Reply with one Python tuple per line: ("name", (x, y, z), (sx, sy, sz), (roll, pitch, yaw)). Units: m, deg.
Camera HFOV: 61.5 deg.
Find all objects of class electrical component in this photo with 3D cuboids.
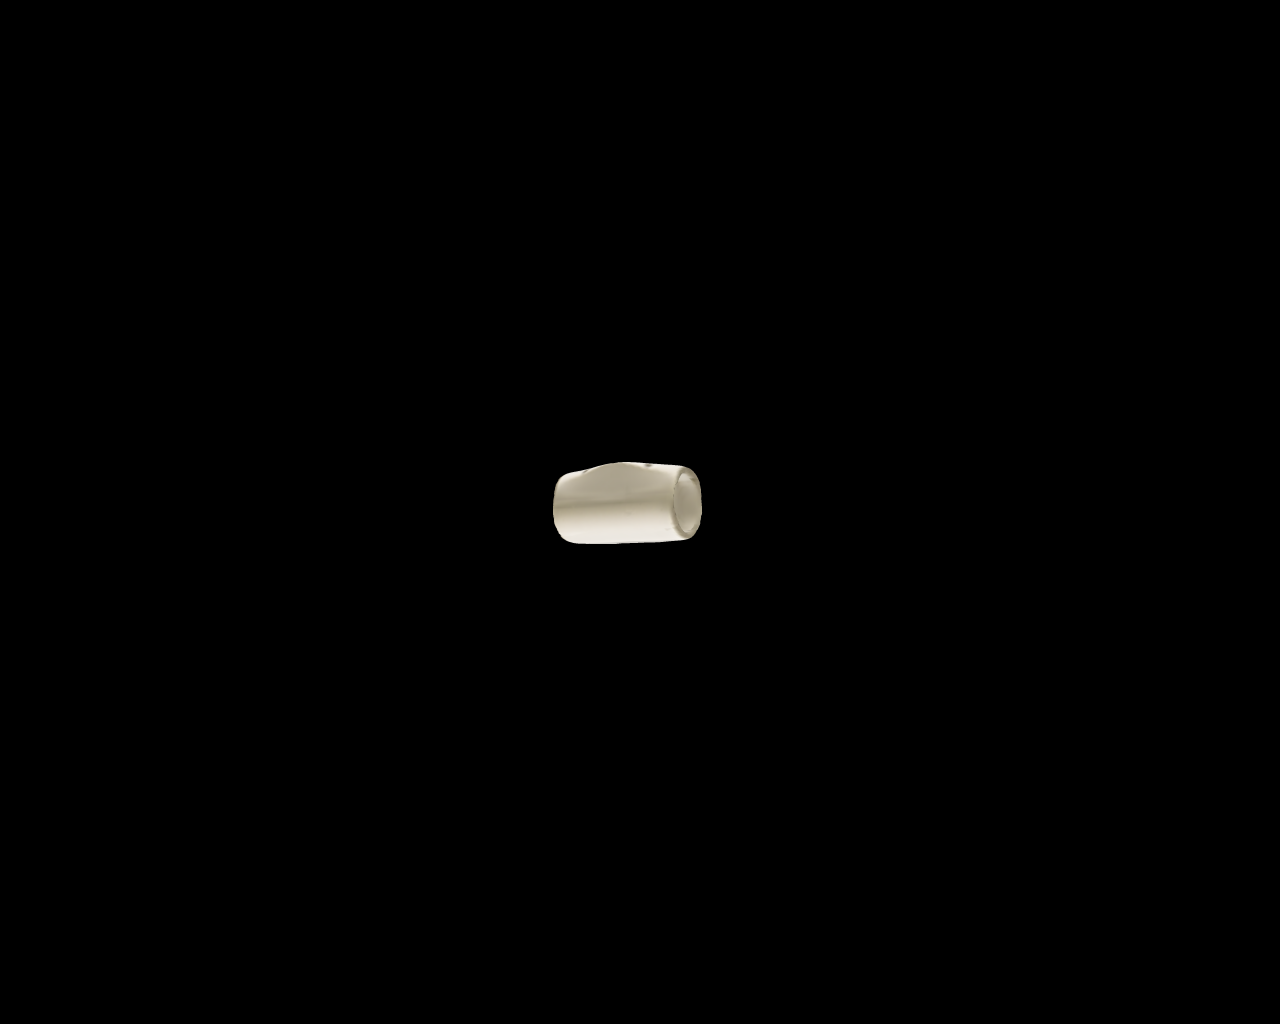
("electrical component", (0.001, -0.003, 0.650), (0.077, 0.043, 0.079), (-3, -7, 26))
